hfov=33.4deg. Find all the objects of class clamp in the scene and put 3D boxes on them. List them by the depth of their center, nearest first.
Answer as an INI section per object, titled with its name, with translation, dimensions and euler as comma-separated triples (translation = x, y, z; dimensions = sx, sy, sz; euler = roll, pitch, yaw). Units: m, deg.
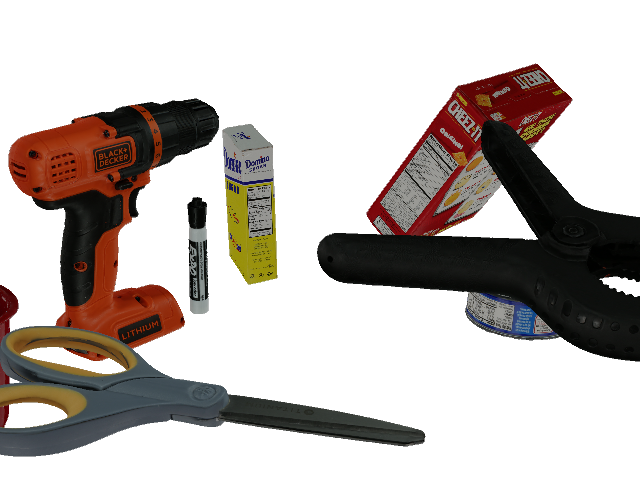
[clamp]
translation = 0.114, 0.012, 0.535
dimensions = 0.164, 0.036, 0.210
euler = -31, 46, -32

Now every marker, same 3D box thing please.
[marker]
translation = -0.120, 0.015, 1.043
dimensions = 0.020, 0.121, 0.020
euler = 1, 25, -1

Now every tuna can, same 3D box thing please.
[tuna can]
translation = 0.160, 0.046, 0.848
dimensions = 0.086, 0.034, 0.086
euler = 3, 20, -1

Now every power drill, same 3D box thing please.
[power drill]
translation = -0.151, -0.013, 0.840
dimensions = 0.184, 0.188, 0.057
euler = -20, 27, -41

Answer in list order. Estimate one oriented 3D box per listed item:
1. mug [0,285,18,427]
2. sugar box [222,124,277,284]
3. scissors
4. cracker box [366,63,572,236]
[mug]
translation = -0.238, 0.078, 0.634
dimensions = 0.093, 0.081, 0.117
euler = 20, 24, 36
[sugar box]
translation = -0.087, -0.045, 1.311
dimensions = 0.048, 0.176, 0.093
euler = -12, 26, -17
[scissors]
translation = -0.066, 0.077, 0.455
dimensions = 0.202, 0.016, 0.096
euler = 14, 29, 24
[cracker box]
translation = 0.166, -0.095, 1.224
dimensions = 0.163, 0.072, 0.214
euler = -23, -24, -44
